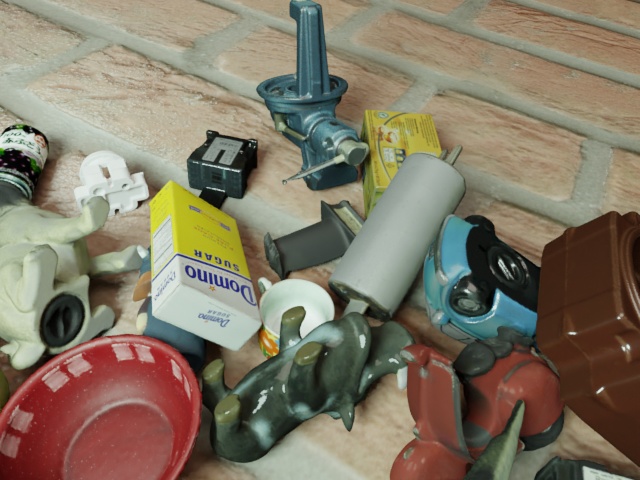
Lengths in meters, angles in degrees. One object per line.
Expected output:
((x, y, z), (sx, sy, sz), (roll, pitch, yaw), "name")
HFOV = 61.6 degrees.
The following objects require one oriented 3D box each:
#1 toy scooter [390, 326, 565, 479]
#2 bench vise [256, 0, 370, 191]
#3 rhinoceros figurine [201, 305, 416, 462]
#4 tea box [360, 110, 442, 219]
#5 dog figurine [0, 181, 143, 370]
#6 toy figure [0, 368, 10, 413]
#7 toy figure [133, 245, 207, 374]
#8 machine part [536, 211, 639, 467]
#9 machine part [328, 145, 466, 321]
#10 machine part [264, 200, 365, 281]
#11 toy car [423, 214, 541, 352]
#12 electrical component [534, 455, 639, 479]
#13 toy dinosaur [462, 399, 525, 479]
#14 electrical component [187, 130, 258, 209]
((0.124, 0.127, 0.440), (0.184, 0.135, 0.075), (-25, 13, -24), "toy scooter")
((-0.011, -0.190, 0.676), (0.129, 0.240, 0.224), (-10, 32, -11), "bench vise")
((-0.006, 0.120, 0.451), (0.190, 0.112, 0.073), (-27, 25, -14), "rhinoceros figurine")
((0.105, -0.095, 0.701), (0.098, 0.068, 0.170), (5, 44, -3), "tea box")
((-0.299, 0.029, 0.521), (0.191, 0.121, 0.172), (6, 41, 20), "dog figurine")
((-0.318, 0.156, 0.392), (0.089, 0.082, 0.180), (23, 45, 19), "toy figure")
((-0.149, 0.062, 0.521), (0.058, 0.064, 0.155), (-35, 47, 7), "toy figure")
((0.294, 0.087, 0.477), (0.201, 0.087, 0.201), (38, 46, -10), "machine part")
((0.082, -0.004, 0.563), (0.079, 0.079, 0.243), (28, 74, 19), "machine part")
((-0.001, -0.002, 0.619), (0.139, 0.039, 0.084), (-24, 61, -30), "machine part")
((0.161, 0.056, 0.534), (0.161, 0.103, 0.109), (30, 48, -12), "toy car")
((0.222, 0.242, 0.393), (0.115, 0.058, 0.134), (14, 46, 9), "electrical component")
((0.066, 0.280, 0.284), (0.192, 0.131, 0.405), (5, 45, -5), "toy dinosaur")
((-0.129, -0.084, 0.675), (0.075, 0.047, 0.119), (14, 44, 8), "electrical component")
